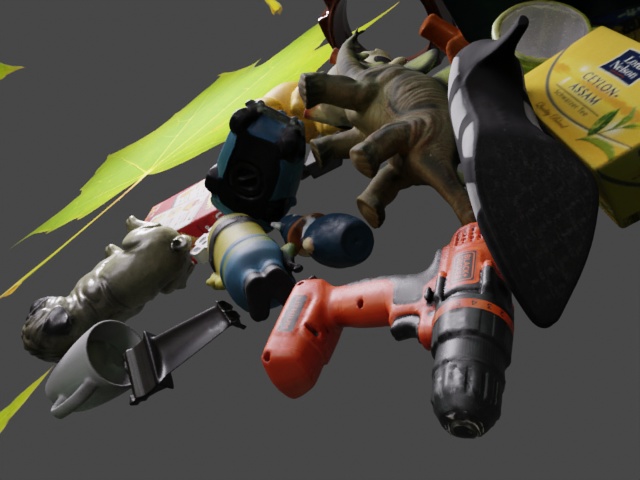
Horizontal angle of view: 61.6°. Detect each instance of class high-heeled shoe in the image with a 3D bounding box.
[{"bbox_3d":[0.140,-0.054,0.426,0.086,0.248,0.145,3,-12,-1],"label":"high-heeled shoe"}]

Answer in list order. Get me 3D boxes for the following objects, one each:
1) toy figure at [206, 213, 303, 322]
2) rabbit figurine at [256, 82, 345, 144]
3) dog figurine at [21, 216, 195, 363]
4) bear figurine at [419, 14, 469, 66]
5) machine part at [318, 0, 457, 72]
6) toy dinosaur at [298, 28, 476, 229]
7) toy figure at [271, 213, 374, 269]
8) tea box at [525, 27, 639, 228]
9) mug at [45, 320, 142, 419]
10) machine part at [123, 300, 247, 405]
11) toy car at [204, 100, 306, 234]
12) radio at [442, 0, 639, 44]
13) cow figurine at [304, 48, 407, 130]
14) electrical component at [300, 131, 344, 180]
[{"bbox_3d":[-0.074,0.024,0.591,0.082,0.089,0.180,4,10,-21],"label":"toy figure"},{"bbox_3d":[-0.001,-0.209,0.916,0.162,0.121,0.173,-38,38,-27],"label":"rabbit figurine"},{"bbox_3d":[-0.260,0.066,0.676,0.172,0.121,0.190,-41,8,32],"label":"dog figurine"},{"bbox_3d":[0.197,-0.255,0.713,0.120,0.132,0.196,-42,10,42],"label":"bear figurine"},{"bbox_3d":[0.114,-0.371,0.919,0.201,0.201,0.087,-14,36,36],"label":"machine part"},{"bbox_3d":[0.082,-0.148,0.612,0.199,0.104,0.472,-16,45,-12],"label":"toy dinosaur"},{"bbox_3d":[-0.003,-0.003,0.588,0.155,0.064,0.057,9,83,60],"label":"toy figure"},{"bbox_3d":[0.234,-0.098,0.431,0.098,0.068,0.170,-33,30,15],"label":"tea box"},{"bbox_3d":[-0.263,0.159,0.608,0.107,0.080,0.110,-35,22,26],"label":"mug"},{"bbox_3d":[-0.148,0.112,0.574,0.139,0.039,0.084,-31,42,1],"label":"machine part"},{"bbox_3d":[-0.068,-0.099,0.667,0.103,0.109,0.161,-57,-10,-58],"label":"toy car"},{"bbox_3d":[0.234,-0.290,0.549,0.230,0.131,0.073,4,56,47],"label":"radio"},{"bbox_3d":[0.067,-0.238,0.827,0.085,0.127,0.195,108,-171,-47],"label":"cow figurine"},{"bbox_3d":[0.006,-0.131,0.814,0.102,0.045,0.078,-21,30,26],"label":"electrical component"}]
